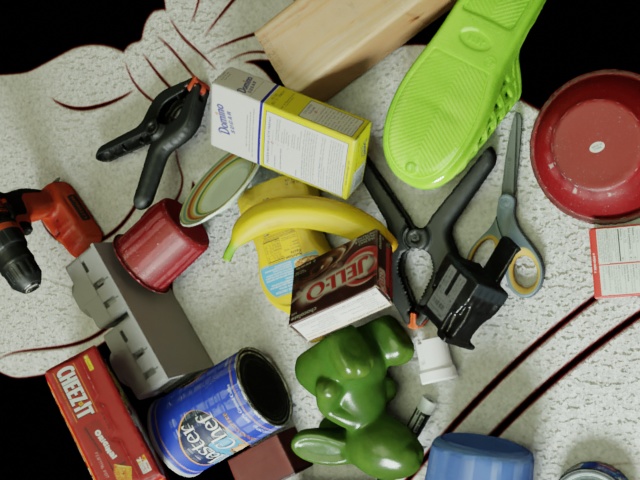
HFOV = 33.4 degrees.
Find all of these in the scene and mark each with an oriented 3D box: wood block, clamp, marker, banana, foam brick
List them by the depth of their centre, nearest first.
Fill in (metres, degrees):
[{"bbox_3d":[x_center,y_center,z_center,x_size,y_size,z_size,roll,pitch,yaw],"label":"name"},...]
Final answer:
[{"bbox_3d":[0.044,-0.247,1.171,0.206,0.090,0.090,-34,79,21],"label":"wood block"},{"bbox_3d":[0.119,-0.008,1.172,0.165,0.036,0.210,-5,89,23],"label":"clamp"},{"bbox_3d":[-0.013,-0.016,1.178,0.198,0.037,0.069,-3,105,12],"label":"banana"},{"bbox_3d":[0.096,0.229,1.198,0.020,0.020,0.121,32,104,21],"label":"marker"},{"bbox_3d":[-0.058,0.262,1.253,0.078,0.052,0.051,-32,78,21],"label":"foam brick"},{"bbox_3d":[-0.194,-0.120,1.298,0.172,0.039,0.120,-43,61,14],"label":"clamp"}]

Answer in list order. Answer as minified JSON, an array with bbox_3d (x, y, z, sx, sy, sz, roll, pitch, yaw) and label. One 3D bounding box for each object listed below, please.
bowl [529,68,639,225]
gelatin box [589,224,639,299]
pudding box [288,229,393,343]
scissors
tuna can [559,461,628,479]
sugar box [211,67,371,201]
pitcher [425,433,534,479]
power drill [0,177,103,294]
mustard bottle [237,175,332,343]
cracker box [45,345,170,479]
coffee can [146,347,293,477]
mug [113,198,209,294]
[{"bbox_3d":[0.286,-0.095,1.082,0.162,0.055,0.162,1,92,25],"label":"bowl"},{"bbox_3d":[0.322,0.020,1.083,0.089,0.030,0.073,-6,88,23],"label":"gelatin box"},{"bbox_3d":[0.023,0.049,1.130,0.114,0.090,0.039,-28,123,25],"label":"pudding box"},{"bbox_3d":[0.215,-0.026,1.137,0.096,0.016,0.202,25,103,23],"label":"scissors"},{"bbox_3d":[0.283,0.275,1.105,0.086,0.033,0.086,1,91,25],"label":"tuna can"},{"bbox_3d":[-0.035,-0.117,1.168,0.176,0.048,0.093,26,139,17],"label":"sugar box"},{"bbox_3d":[0.149,0.330,1.127,0.149,0.145,0.243,8,91,12],"label":"pitcher"},{"bbox_3d":[-0.352,-0.014,1.307,0.057,0.187,0.184,-41,74,19],"label":"power drill"},{"bbox_3d":[-0.028,0.024,1.229,0.096,0.058,0.191,-19,83,26],"label":"mustard bottle"},{"bbox_3d":[-0.246,0.227,1.252,0.072,0.214,0.164,-28,78,-11],"label":"cracker box"},{"bbox_3d":[-0.117,0.202,1.251,0.140,0.102,0.103,-32,78,22],"label":"coffee can"},{"bbox_3d":[-0.191,-0.003,1.296,0.081,0.093,0.117,-41,38,15],"label":"mug"}]
